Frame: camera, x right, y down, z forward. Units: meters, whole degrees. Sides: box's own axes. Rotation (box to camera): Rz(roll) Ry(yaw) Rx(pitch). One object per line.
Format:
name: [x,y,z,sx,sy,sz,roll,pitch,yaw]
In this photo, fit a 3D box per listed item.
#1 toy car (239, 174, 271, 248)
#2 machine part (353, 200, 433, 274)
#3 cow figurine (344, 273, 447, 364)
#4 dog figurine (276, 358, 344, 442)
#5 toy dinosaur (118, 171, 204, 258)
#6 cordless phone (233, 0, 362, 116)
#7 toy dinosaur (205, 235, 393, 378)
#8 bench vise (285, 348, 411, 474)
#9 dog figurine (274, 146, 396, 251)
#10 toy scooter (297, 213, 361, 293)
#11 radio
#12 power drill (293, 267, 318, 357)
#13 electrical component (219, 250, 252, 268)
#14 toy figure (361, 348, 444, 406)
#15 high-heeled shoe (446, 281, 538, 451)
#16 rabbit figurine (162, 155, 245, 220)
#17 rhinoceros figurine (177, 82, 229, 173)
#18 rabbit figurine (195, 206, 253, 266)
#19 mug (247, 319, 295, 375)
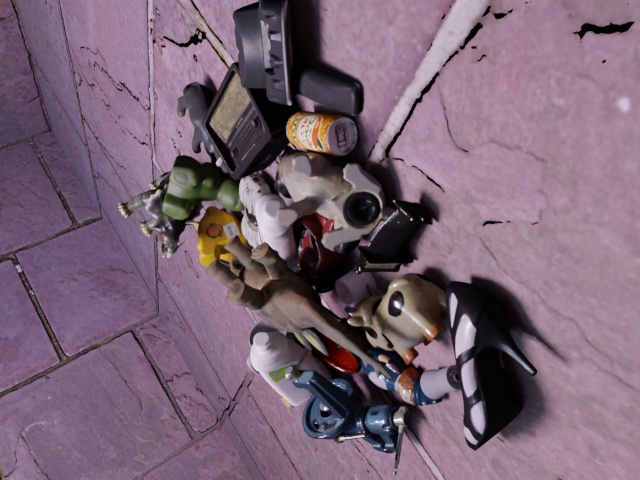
toy car: [-0.125,-0.046,1.082,0.074,0.056,0.201,46,148,30]
machine part: [0.100,0.002,0.720,0.138,0.084,0.039,115,151,-48]
cow figurine: [0.110,0.109,0.780,0.127,0.085,0.194,48,153,15]
dog figurine: [0.000,0.344,1.167,0.219,0.108,0.191,40,148,31]
toy dinosaur: [-0.343,-0.111,1.297,0.405,0.192,0.131,-83,-31,-60]
cordless phone: [-0.021,-0.243,0.716,0.184,0.089,0.146,29,139,31]
toy dinosaur: [-0.055,0.098,0.876,0.198,0.105,0.472,41,173,-28]
bench vise: [0.037,0.296,0.956,0.224,0.129,0.240,-9,132,49]
dog figurine: [0.017,-0.077,0.792,0.172,0.121,0.191,27,-164,-9]
toy scooter: [-0.002,-0.003,0.885,0.135,0.075,0.183,52,148,22]
radio: [-0.119,-0.198,0.912,0.131,0.073,0.229,62,154,1]
power drill: [-0.062,0.145,1.123,0.232,0.086,0.207,15,123,56]
electrical component: [-0.158,0.056,1.180,0.119,0.048,0.074,19,154,24]
toy figure: [0.133,0.230,0.881,0.064,0.058,0.155,34,174,-41]
high-heeled shoe: [0.192,0.169,0.696,0.145,0.086,0.248,47,145,33]
rabbit figurine: [-0.227,-0.104,1.121,0.159,0.170,0.121,-101,30,-62]
rhinoceros figurine: [-0.212,-0.221,1.070,0.112,0.073,0.190,-30,86,53]
rabbit figurine: [-0.238,0.007,1.273,0.162,0.122,0.173,53,167,26]
mug: [-0.091,0.226,1.076,0.081,0.109,0.107,19,150,39]
